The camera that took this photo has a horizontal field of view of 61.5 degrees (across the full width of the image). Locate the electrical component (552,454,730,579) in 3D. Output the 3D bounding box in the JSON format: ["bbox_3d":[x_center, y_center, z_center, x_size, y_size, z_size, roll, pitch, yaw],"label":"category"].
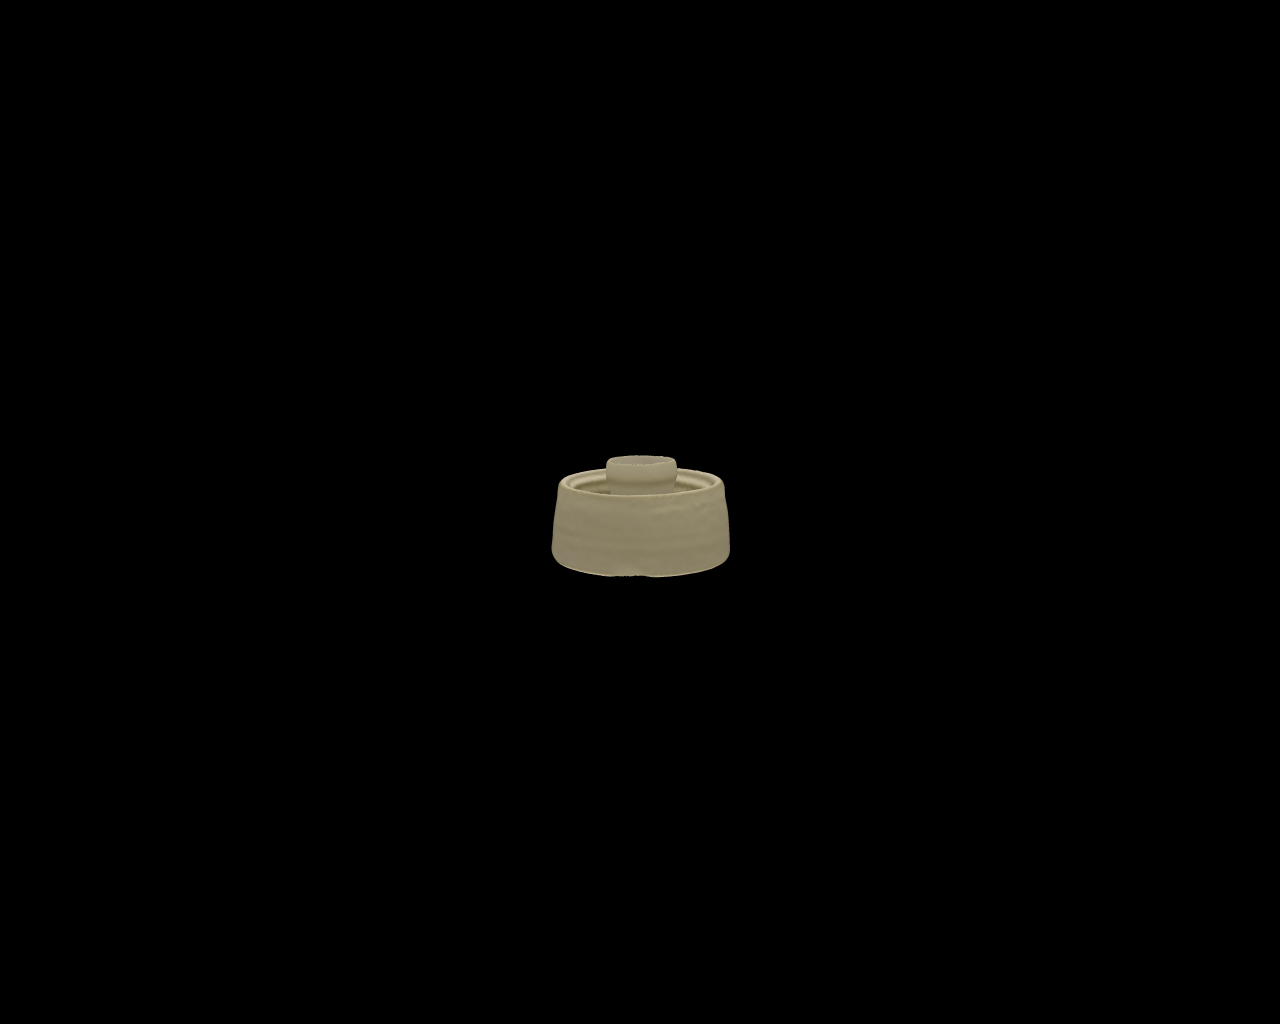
[{"bbox_3d":[0.001,-0.003,0.650,0.108,0.060,0.108,0,11,0],"label":"electrical component"}]
